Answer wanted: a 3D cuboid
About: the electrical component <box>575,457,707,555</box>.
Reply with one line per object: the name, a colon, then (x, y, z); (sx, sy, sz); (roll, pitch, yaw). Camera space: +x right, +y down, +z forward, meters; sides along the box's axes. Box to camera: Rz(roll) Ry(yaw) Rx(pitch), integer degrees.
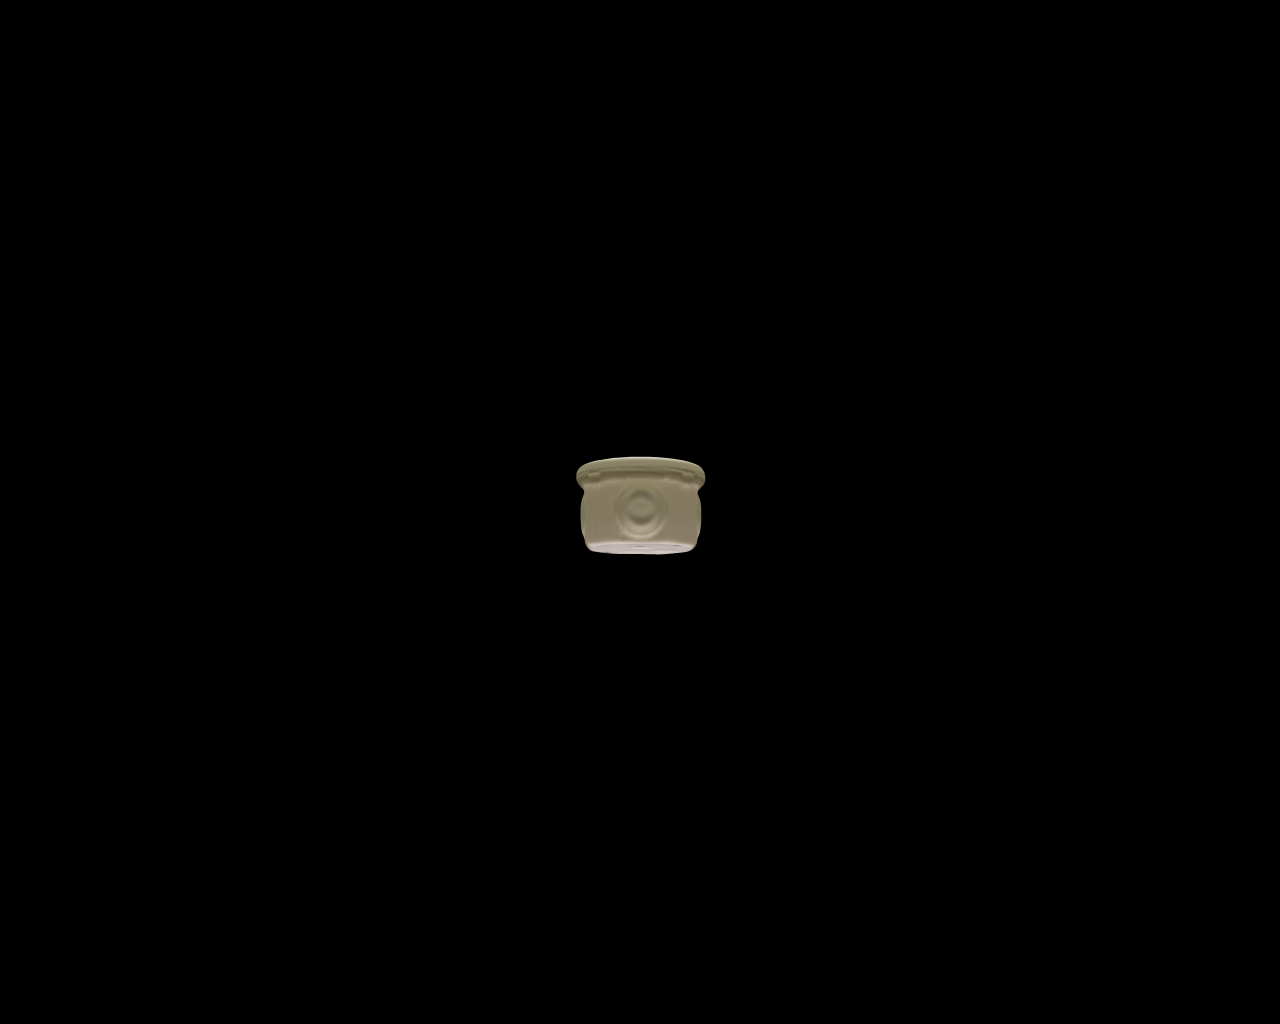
electrical component: (0.001, -0.003, 0.650); (0.080, 0.051, 0.080); (0, -9, 0)
